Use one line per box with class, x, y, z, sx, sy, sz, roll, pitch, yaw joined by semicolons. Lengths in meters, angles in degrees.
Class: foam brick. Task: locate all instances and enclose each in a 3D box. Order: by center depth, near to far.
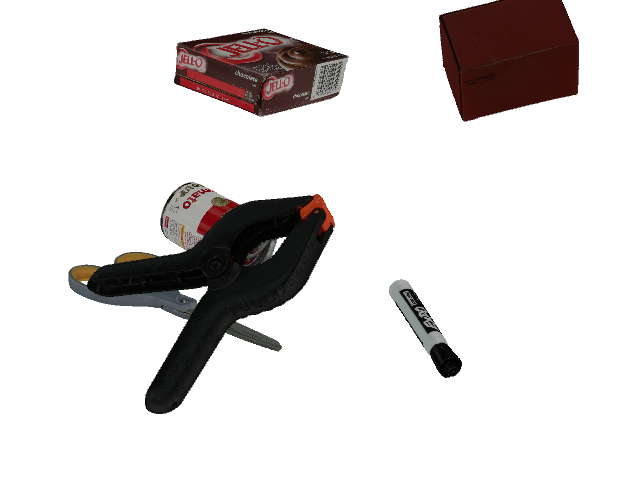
foam brick;0.121;-0.119;0.684;0.078;0.051;0.053;-13;-34;2

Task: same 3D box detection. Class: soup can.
soup can;-0.104;-0.011;1.085;0.102;0.068;0.068;27;14;30

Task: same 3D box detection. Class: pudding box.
pudding box;-0.047;-0.136;0.850;0.090;0.039;0.113;25;26;28

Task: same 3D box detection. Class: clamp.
clamp;-0.064;0.034;0.691;0.171;0.120;0.039;-27;-29;6

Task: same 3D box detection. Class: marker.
marker;0.082;0.068;0.837;0.020;0.020;0.121;0;28;-18

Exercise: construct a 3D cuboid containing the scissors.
scissors;-0.111;0.046;0.884;0.202;0.016;0.096;13;25;15
